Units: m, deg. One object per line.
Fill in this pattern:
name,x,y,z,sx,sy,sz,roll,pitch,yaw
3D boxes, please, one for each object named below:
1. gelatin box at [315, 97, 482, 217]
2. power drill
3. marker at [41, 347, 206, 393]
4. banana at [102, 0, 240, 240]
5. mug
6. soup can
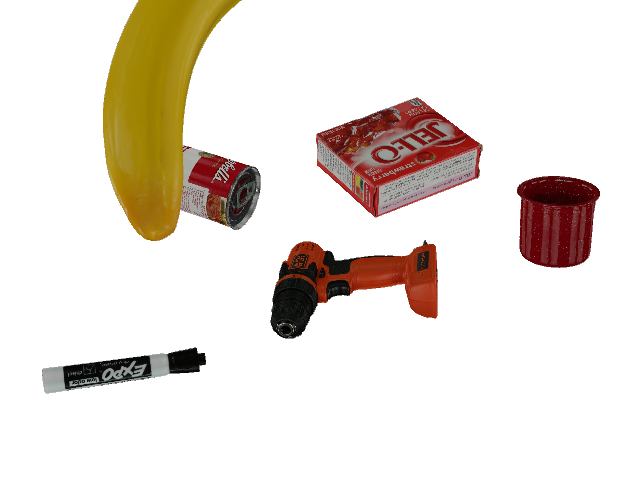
gelatin box,0.053,-0.058,0.722,0.089,0.030,0.073,-22,43,-23
power drill,0.040,0.054,1.224,0.188,0.057,0.184,0,28,8
marker,-0.146,0.097,0.802,0.121,0.020,0.020,-7,1,-11
banana,-0.061,-0.090,0.503,0.070,0.197,0.037,19,-29,12
mug,0.281,-0.024,1.242,0.093,0.081,0.117,20,33,40
soup can,-0.122,-0.058,1.108,0.102,0.068,0.068,18,6,20
